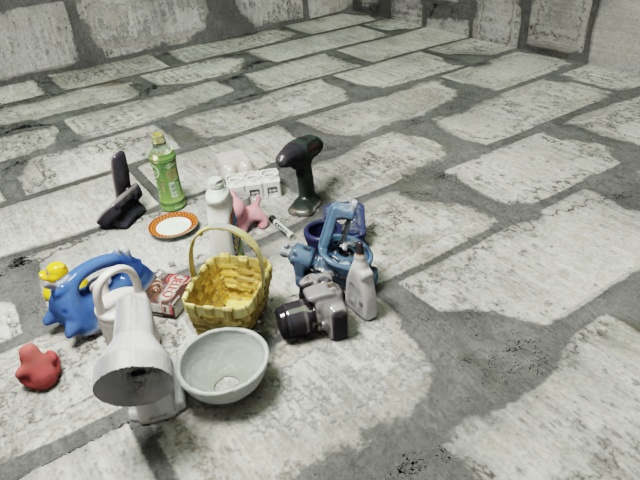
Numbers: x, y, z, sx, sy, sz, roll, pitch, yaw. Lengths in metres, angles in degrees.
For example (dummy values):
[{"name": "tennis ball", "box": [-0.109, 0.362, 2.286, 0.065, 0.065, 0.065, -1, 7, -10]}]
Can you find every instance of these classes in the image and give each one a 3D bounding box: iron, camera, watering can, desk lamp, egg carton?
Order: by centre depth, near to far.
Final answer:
[{"name": "desk lamp", "box": [-0.295, 0.208, 0.952, 0.118, 0.214, 0.203, -10, 34, -9]}, {"name": "watering can", "box": [-0.383, 0.131, 1.097, 0.172, 0.194, 0.101, 10, 36, 20]}, {"name": "camera", "box": [-0.023, 0.131, 1.143, 0.137, 0.101, 0.143, -13, 34, -14]}, {"name": "iron", "box": [-0.462, 0.090, 1.218, 0.118, 0.142, 0.259, 17, 39, 30]}, {"name": "egg carton", "box": [-0.260, -0.223, 1.739, 0.107, 0.069, 0.150, -16, 35, -17]}]

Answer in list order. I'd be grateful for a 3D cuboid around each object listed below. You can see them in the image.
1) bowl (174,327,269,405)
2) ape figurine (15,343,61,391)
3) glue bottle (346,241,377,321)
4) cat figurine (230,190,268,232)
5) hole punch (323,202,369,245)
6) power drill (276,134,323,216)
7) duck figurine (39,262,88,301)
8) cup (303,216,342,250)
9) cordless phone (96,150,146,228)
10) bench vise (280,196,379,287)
[{"name": "bowl", "box": [-0.169, 0.236, 1.023, 0.167, 0.075, 0.167, -3, 33, 2]}, {"name": "ape figurine", "box": [-0.525, 0.228, 1.059, 0.078, 0.092, 0.076, -22, 37, -25]}, {"name": "glue bottle", "box": [0.082, 0.076, 1.150, 0.037, 0.173, 0.077, -22, 37, -25]}, {"name": "cat figurine", "box": [-0.201, -0.076, 1.464, 0.128, 0.118, 0.067, -24, 38, -27]}, {"name": "hole punch", "box": [0.062, -0.034, 1.395, 0.108, 0.091, 0.101, -3, 33, 2]}, {"name": "power drill", "box": [-0.049, -0.174, 1.514, 0.075, 0.209, 0.230, 8, 35, 18]}, {"name": "duck figurine", "box": [-0.577, 0.088, 1.284, 0.104, 0.086, 0.077, -3, 33, 2]}, {"name": "cup", "box": [0.012, 0.005, 1.338, 0.091, 0.095, 0.118, 2, 34, 10]}, {"name": "cordless phone", "box": [-0.547, -0.136, 1.532, 0.094, 0.185, 0.147, 3, 34, 12]}, {"name": "bench vise", "box": [0.017, 0.016, 1.207, 0.207, 0.220, 0.121, -7, 33, -4]}]
